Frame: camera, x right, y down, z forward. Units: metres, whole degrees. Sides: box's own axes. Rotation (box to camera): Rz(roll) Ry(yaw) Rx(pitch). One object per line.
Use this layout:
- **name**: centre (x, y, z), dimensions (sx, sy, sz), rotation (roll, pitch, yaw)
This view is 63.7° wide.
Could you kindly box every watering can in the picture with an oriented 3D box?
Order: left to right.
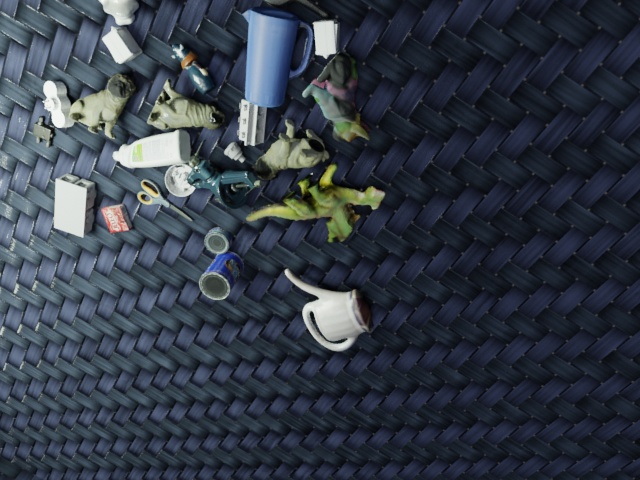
- **watering can**: centre (0.039, 0.217, 1.668), dimensions (0.223, 0.106, 0.343), rotation (-19, 111, 18)

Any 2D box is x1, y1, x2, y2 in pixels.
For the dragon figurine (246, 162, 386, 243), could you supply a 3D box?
- **dragon figurine**: centre (0.005, -0.078, 1.542), dimensions (0.407, 0.125, 0.239), rotation (-26, 116, 23)

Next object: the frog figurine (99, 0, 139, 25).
- **frog figurine**: centre (-0.535, -0.667, 1.383), dimensions (0.137, 0.125, 0.156), rotation (-15, 149, 9)
